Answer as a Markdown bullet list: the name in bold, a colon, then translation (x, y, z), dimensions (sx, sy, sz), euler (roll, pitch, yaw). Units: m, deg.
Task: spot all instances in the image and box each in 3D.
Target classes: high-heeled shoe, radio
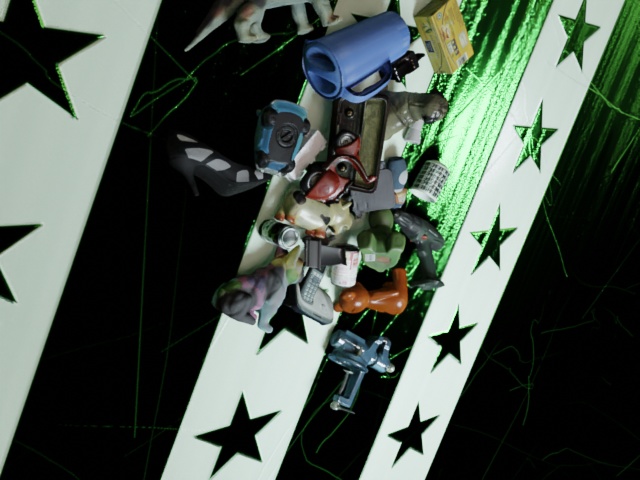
- **high-heeled shoe**: translation (-0.213, -0.171, 1.144), dimensions (0.248, 0.086, 0.145), euler (-17, 87, -50)
- **radio**: translation (0.087, -0.234, 1.279), dimensions (0.131, 0.073, 0.229), euler (9, 106, 6)

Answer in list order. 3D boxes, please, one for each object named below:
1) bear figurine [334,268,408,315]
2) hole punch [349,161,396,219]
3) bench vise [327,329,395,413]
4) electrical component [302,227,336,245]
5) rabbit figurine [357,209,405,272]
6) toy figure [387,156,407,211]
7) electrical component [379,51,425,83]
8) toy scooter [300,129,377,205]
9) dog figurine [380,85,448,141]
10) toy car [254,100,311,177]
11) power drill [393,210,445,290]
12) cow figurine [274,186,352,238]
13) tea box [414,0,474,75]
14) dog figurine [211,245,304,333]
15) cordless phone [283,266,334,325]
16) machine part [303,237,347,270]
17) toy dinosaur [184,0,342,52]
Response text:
- **bear figurine**: translation (0.139, 0.147, 1.492), dimensions (0.196, 0.132, 0.120), euler (7, 142, -9)
- **hole punch**: translation (0.130, -0.138, 1.389), dimensions (0.116, 0.092, 0.142), euler (-8, 116, 3)
- **bench vise**: translation (0.102, 0.369, 1.514), dimensions (0.223, 0.129, 0.240), euler (37, 66, -32)
- **electrical component**: translation (-0.003, -0.004, 1.372), dimensions (0.094, 0.021, 0.063), euler (-29, 122, -25)
- **rabbit figurine**: translation (0.171, -0.012, 1.427), dimensions (0.159, 0.121, 0.170), euler (66, 25, -55)
- **toy figure**: translation (0.206, -0.147, 1.451), dimensions (0.064, 0.058, 0.154), euler (-12, 117, -13)
- **electrical component**: translation (0.208, -0.440, 1.329), dimensions (0.119, 0.075, 0.047), euler (-42, 127, -12)
- **toy scooter**: translation (0.050, -0.147, 1.228), dimensions (0.135, 0.075, 0.184), euler (39, 94, -14)
- **dog figurine**: translation (0.199, -0.294, 1.304), dimensions (0.121, 0.191, 0.172), euler (27, 92, -40)
- **toy car**: translation (-0.096, -0.224, 1.167), dimensions (0.109, 0.103, 0.161), euler (7, 105, -31)
- **power drill**: translation (0.281, 0.034, 1.519), dimensions (0.232, 0.086, 0.207), euler (17, 57, -48)
- **cow figurine**: translation (-0.002, -0.071, 1.307), dimensions (0.195, 0.086, 0.127), euler (23, 85, -32)
- **tea box**: translation (0.320, -0.525, 1.384), dimensions (0.098, 0.068, 0.169), euler (-44, 126, -16)
- **dog figurine**: translation (-0.132, 0.090, 1.263), dimensions (0.191, 0.109, 0.219), euler (30, 84, -37)
- **cordless phone**: translation (0.000, 0.114, 1.384), dimensions (0.146, 0.089, 0.184), euler (33, 79, -39)
- **machine part**: translation (0.011, 0.036, 1.323), dimensions (0.139, 0.039, 0.084), euler (10, 72, -45)
- **toy dinosaur**: translation (-0.092, -0.501, 1.067), dimensions (0.405, 0.131, 0.192), euler (-20, 106, -25)
